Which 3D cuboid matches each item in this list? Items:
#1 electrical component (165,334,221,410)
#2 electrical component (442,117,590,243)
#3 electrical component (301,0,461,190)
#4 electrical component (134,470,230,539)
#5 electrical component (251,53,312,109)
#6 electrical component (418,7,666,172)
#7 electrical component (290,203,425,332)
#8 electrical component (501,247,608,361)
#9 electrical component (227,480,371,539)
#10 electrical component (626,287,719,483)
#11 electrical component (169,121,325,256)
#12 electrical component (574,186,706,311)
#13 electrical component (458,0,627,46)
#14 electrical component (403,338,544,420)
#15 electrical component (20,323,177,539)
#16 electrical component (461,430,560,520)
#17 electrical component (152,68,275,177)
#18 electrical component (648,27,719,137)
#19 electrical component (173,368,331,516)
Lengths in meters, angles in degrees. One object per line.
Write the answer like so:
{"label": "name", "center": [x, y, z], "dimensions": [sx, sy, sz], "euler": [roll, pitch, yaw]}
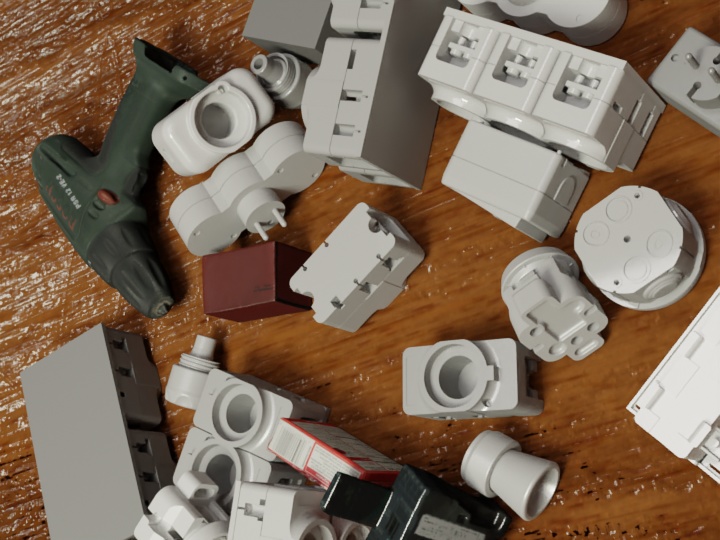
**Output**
{"label": "electrical component", "center": [-0.139, 0.087, 0.919], "dimensions": [0.043, 0.043, 0.062], "euler": [12, 84, 34]}
{"label": "electrical component", "center": [0.107, -0.066, 0.789], "dimensions": [0.096, 0.062, 0.061], "euler": [28, 94, 34]}
{"label": "electrical component", "center": [0.018, -0.167, 0.838], "dimensions": [0.060, 0.105, 0.186], "euler": [10, 85, 29]}
{"label": "electrical component", "center": [-0.125, 0.198, 0.798], "dimensions": [0.057, 0.058, 0.078], "euler": [37, 98, 36]}
{"label": "electrical component", "center": [-0.069, -0.166, 0.925], "dimensions": [0.043, 0.062, 0.043], "euler": [-8, 74, 31]}
{"label": "electrical component", "center": [0.128, -0.126, 0.774], "dimensions": [0.150, 0.089, 0.061], "euler": [27, 93, 34]}
{"label": "electrical component", "center": [0.000, 0.000, 0.845], "dimensions": [0.089, 0.056, 0.050], "euler": [-47, 59, 14]}
{"label": "electrical component", "center": [0.132, 0.021, 0.749], "dimensions": [0.058, 0.078, 0.057], "euler": [-38, 42, 19]}
{"label": "electrical component", "center": [-0.048, 0.253, 0.783], "dimensions": [0.060, 0.105, 0.186], "euler": [2, 79, 33]}
{"label": "electrical component", "center": [0.232, 0.063, 0.679], "dimensions": [0.079, 0.063, 0.121], "euler": [41, 101, 33]}
{"label": "electrical component", "center": [-0.087, -0.057, 0.902], "dimensions": [0.138, 0.052, 0.073], "euler": [-37, 61, 2]}
{"label": "electrical component", "center": [0.190, -0.015, 0.731], "dimensions": [0.080, 0.051, 0.080], "euler": [-8, 74, 30]}
{"label": "electrical component", "center": [0.125, -0.214, 0.807], "dimensions": [0.138, 0.074, 0.052], "euler": [23, 91, 34]}
{"label": "electrical component", "center": [0.079, 0.080, 0.775], "dimensions": [0.089, 0.056, 0.050], "euler": [-8, 74, 31]}
{"label": "electrical component", "center": [-0.225, 0.156, 0.946], "dimensions": [0.105, 0.060, 0.186], "euler": [-29, 64, 23]}
{"label": "electrical component", "center": [0.105, 0.142, 0.751], "dimensions": [0.055, 0.045, 0.045], "euler": [26, 93, 34]}
{"label": "electrical component", "center": [-0.122, -0.124, 0.906], "dimensions": [0.095, 0.053, 0.059], "euler": [-40, 15, -16]}
{"label": "electrical component", "center": [0.235, -0.124, 0.714], "dimensions": [0.083, 0.076, 0.047], "euler": [44, 103, 32]}
{"label": "electrical component", "center": [-0.098, 0.164, 0.863], "dimensions": [0.089, 0.062, 0.150], "euler": [18, 88, 34]}
